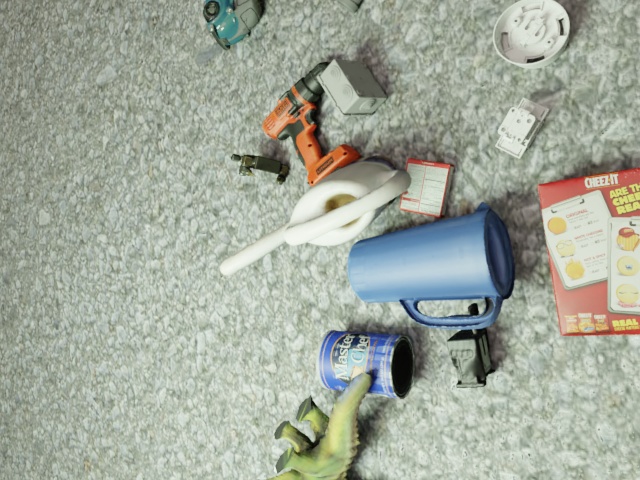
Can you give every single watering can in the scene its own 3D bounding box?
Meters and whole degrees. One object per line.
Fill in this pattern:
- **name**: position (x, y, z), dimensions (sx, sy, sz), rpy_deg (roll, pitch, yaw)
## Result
- **watering can**: position (0.003, -0.043, 0.850), dimensions (0.344, 0.228, 0.103), rpy_deg (-23, 100, 30)

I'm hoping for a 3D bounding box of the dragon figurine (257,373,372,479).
- **dragon figurine**: position (0.041, 0.404, 0.902), dimensions (0.242, 0.125, 0.403), rpy_deg (37, 122, -8)
